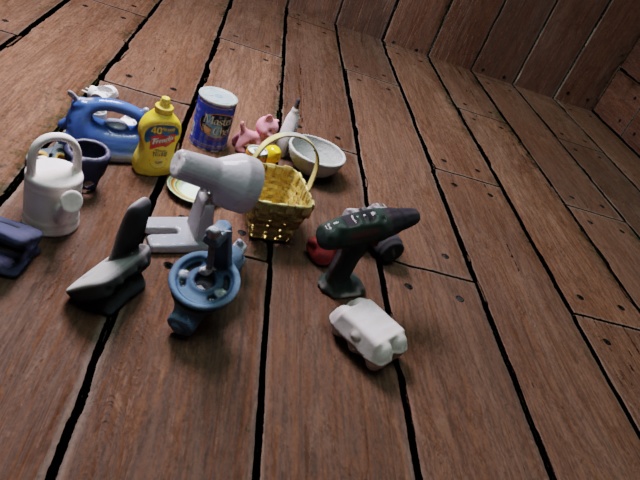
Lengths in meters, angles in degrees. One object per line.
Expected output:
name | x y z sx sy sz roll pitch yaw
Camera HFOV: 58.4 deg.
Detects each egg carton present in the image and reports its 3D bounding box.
egg carton | 0.092 0.178 1.100 0.150 0.069 0.107 41 38 26

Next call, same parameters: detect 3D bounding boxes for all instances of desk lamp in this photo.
desk lamp | -0.232 -0.082 1.145 0.204 0.213 0.117 -1 40 -32

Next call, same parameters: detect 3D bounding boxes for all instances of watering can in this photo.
watering can | -0.482 -0.105 1.050 0.172 0.194 0.101 32 34 14

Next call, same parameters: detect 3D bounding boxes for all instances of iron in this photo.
iron | -0.467 -0.267 1.334 0.259 0.141 0.118 2 38 -28

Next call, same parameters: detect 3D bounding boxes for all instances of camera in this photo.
camera | 0.135 -0.019 1.375 0.143 0.101 0.136 0 39 -30

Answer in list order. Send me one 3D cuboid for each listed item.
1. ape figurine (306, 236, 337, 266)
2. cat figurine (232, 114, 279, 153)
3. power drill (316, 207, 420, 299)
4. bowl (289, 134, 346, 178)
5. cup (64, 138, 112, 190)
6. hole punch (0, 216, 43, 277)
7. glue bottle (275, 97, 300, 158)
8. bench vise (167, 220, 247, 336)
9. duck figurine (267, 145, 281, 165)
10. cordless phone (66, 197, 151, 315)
ape figurine | 0.012 0.005 1.278 0.078 0.092 0.076 19 33 -6
cat figurine | -0.169 -0.302 1.580 0.128 0.118 0.067 -2 40 -32
power drill | 0.083 0.020 1.191 0.230 0.208 0.075 -4 41 -34
bowl | -0.016 -0.222 1.597 0.167 0.075 0.167 16 34 -10
cup | -0.491 -0.145 1.191 0.092 0.095 0.118 19 33 -6
hole punch | -0.539 -0.007 0.972 0.109 0.091 0.101 19 33 -6
glue bottle | -0.083 -0.319 1.604 0.037 0.173 0.078 24 33 3
bench vise | -0.189 0.035 1.001 0.121 0.220 0.207 17 34 -8
duck figurine | -0.126 -0.204 1.496 0.078 0.086 0.104 -9 44 -39
cordless phone | -0.345 0.019 0.964 0.094 0.185 0.148 25 33 4
